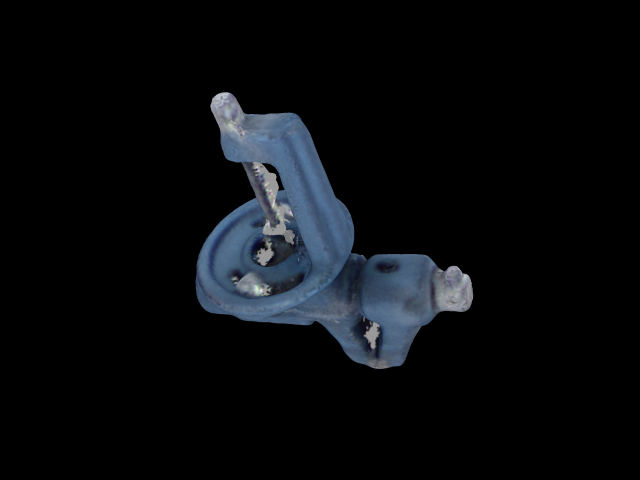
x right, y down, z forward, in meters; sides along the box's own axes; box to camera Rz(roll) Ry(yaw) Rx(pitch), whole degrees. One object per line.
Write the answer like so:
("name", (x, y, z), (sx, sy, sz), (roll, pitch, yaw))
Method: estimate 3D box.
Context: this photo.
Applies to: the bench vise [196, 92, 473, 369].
("bench vise", (0.003, -0.008, 0.408), (0.207, 0.220, 0.121), (-2, 49, -2))
